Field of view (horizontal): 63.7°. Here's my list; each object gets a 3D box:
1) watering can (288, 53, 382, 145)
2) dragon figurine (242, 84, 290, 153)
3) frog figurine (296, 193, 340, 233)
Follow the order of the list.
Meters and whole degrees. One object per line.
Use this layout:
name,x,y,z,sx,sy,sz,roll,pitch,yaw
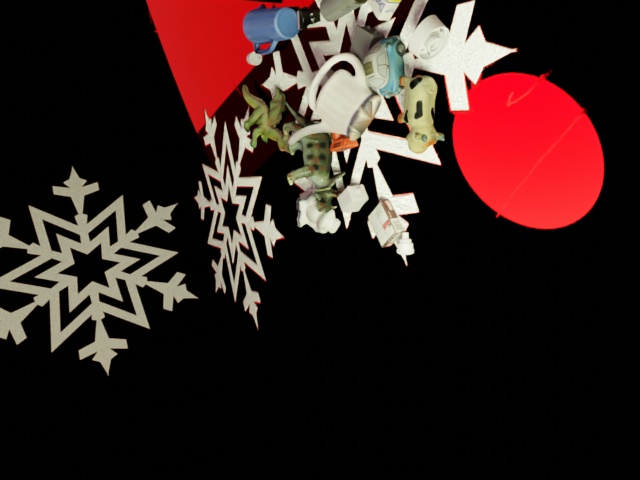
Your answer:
watering can,0.045,-0.378,1.538,0.226,0.105,0.341,42,122,17
dragon figurine,-0.208,-0.522,2.095,0.239,0.122,0.415,-32,70,40
frog figurine,0.006,-0.091,1.817,0.160,0.124,0.136,14,104,21
